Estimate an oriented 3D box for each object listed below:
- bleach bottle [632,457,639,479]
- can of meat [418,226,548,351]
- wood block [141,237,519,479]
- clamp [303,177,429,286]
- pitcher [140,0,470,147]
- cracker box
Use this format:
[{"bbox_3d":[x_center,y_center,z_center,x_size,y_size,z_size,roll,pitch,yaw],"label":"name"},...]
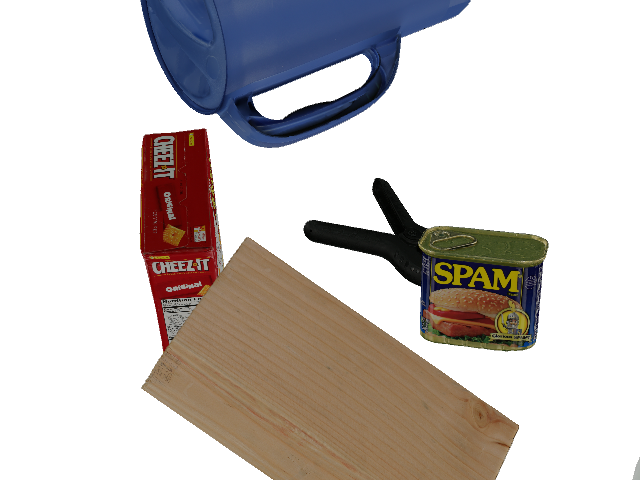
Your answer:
[{"bbox_3d":[0.270,0.098,0.616,0.103,0.068,0.250,18,30,32],"label":"bleach bottle"},{"bbox_3d":[0.131,0.040,0.873,0.102,0.084,0.057,6,24,15],"label":"can of meat"},{"bbox_3d":[0.004,0.104,0.668,0.206,0.090,0.090,35,-34,-2],"label":"wood block"},{"bbox_3d":[0.094,0.007,1.258,0.210,0.036,0.164,37,42,26],"label":"clamp"},{"bbox_3d":[0.001,-0.181,0.799,0.242,0.149,0.145,-22,39,-25],"label":"pitcher"},{"bbox_3d":[-0.133,0.023,1.060,0.072,0.164,0.214,-6,-43,-4],"label":"cracker box"}]
